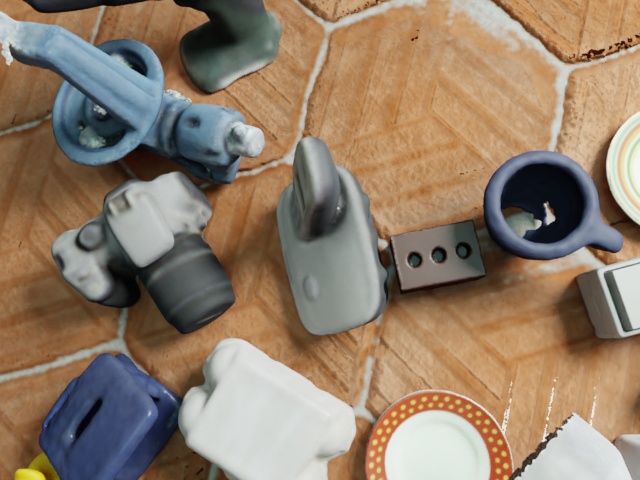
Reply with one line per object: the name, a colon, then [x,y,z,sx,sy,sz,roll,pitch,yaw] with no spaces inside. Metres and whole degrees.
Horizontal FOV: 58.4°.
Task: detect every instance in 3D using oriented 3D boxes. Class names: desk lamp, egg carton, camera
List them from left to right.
camera: [-0.153,0.024,0.525,0.143,0.101,0.137,-34,79,-1]
egg carton: [-0.049,0.163,0.509,0.150,0.069,0.107,29,85,9]
desk lamp: [0.194,0.221,0.403,0.203,0.213,0.118,43,87,11]

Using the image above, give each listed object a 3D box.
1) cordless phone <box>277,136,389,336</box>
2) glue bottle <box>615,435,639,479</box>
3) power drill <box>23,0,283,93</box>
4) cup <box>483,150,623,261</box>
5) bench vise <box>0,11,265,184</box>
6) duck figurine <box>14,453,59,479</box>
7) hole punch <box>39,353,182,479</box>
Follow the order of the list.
cordless phone: [0.004,0.002,0.471,0.094,0.185,0.147,-17,79,3]
glue bottle: [0.287,0.176,0.422,0.078,0.173,0.037,-2,80,6]
power drill: [-0.110,-0.216,0.506,0.229,0.208,0.075,-29,79,0]
cup: [0.195,-0.017,0.502,0.117,0.095,0.092,27,84,9]
bench vise: [-0.155,-0.128,0.490,0.207,0.220,0.121,-2,80,5]
duck figurine: [-0.255,0.246,0.506,0.077,0.086,0.104,5,81,7]
hole punch: [-0.195,0.166,0.511,0.101,0.091,0.109,34,85,10]
